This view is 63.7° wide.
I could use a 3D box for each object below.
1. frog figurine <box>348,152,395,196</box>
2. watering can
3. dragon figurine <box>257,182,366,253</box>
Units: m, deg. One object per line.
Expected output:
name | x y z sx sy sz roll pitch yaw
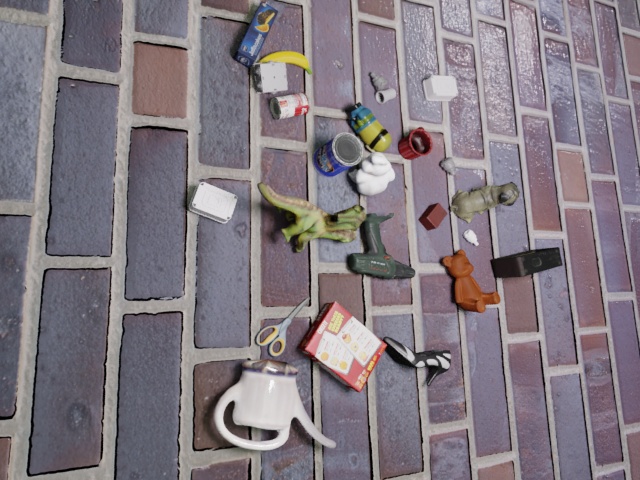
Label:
frog figurine | 0.175 -0.205 1.600 0.137 0.158 0.123 1 81 -25
watering can | -0.106 0.438 1.363 0.346 0.103 0.227 14 73 -22
dragon figurine | 0.004 -0.072 1.421 0.242 0.403 0.124 -11 66 11
